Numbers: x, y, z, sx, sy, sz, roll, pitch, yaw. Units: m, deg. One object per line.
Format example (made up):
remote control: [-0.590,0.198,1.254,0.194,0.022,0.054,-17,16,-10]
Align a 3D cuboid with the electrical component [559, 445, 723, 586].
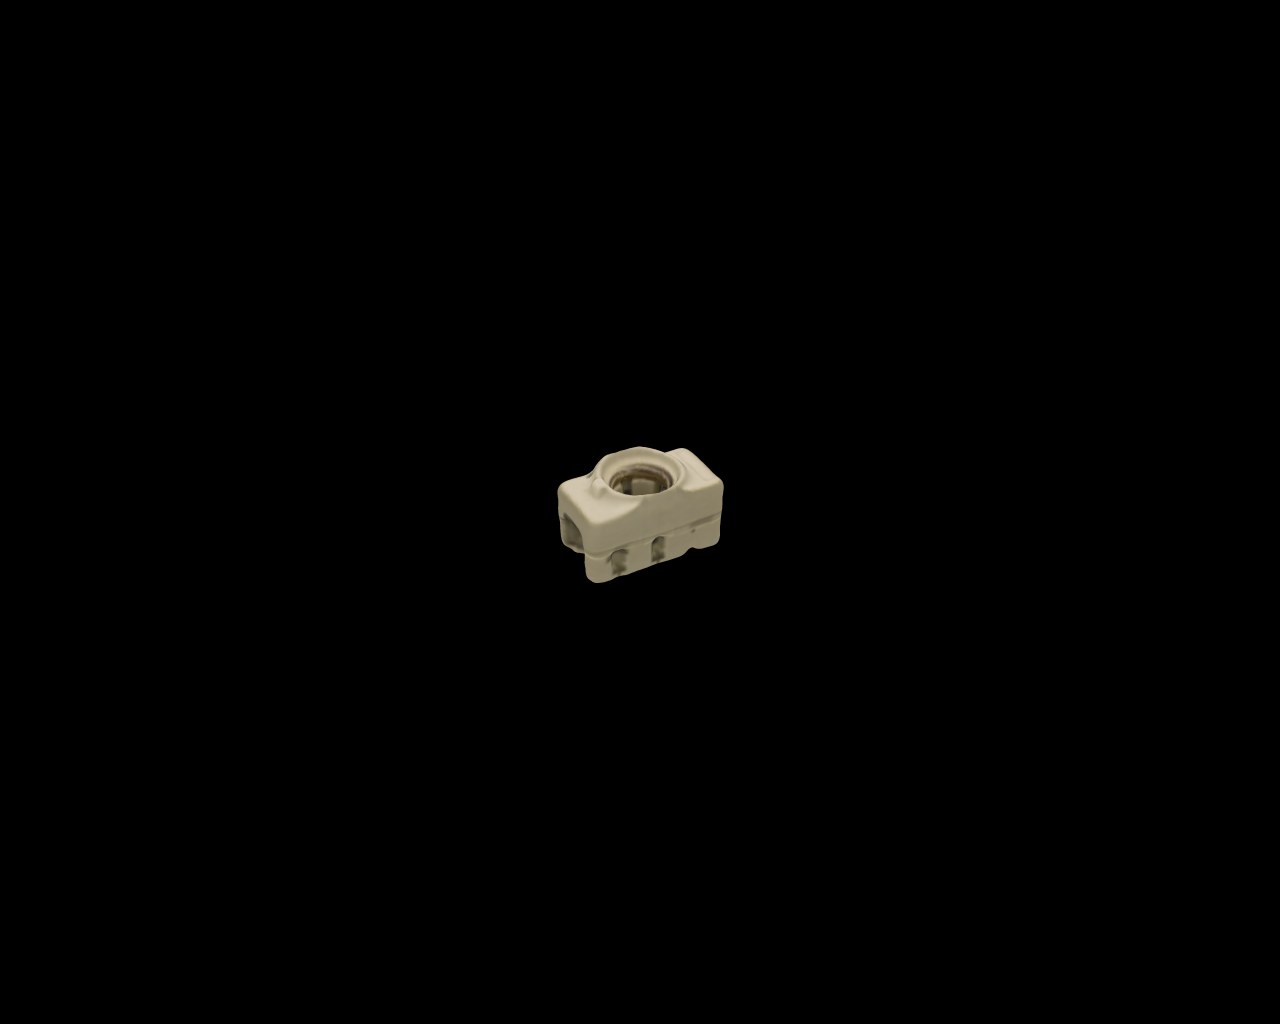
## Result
electrical component: [0.001,-0.003,0.650,0.090,0.055,0.050,-17,40,-22]
